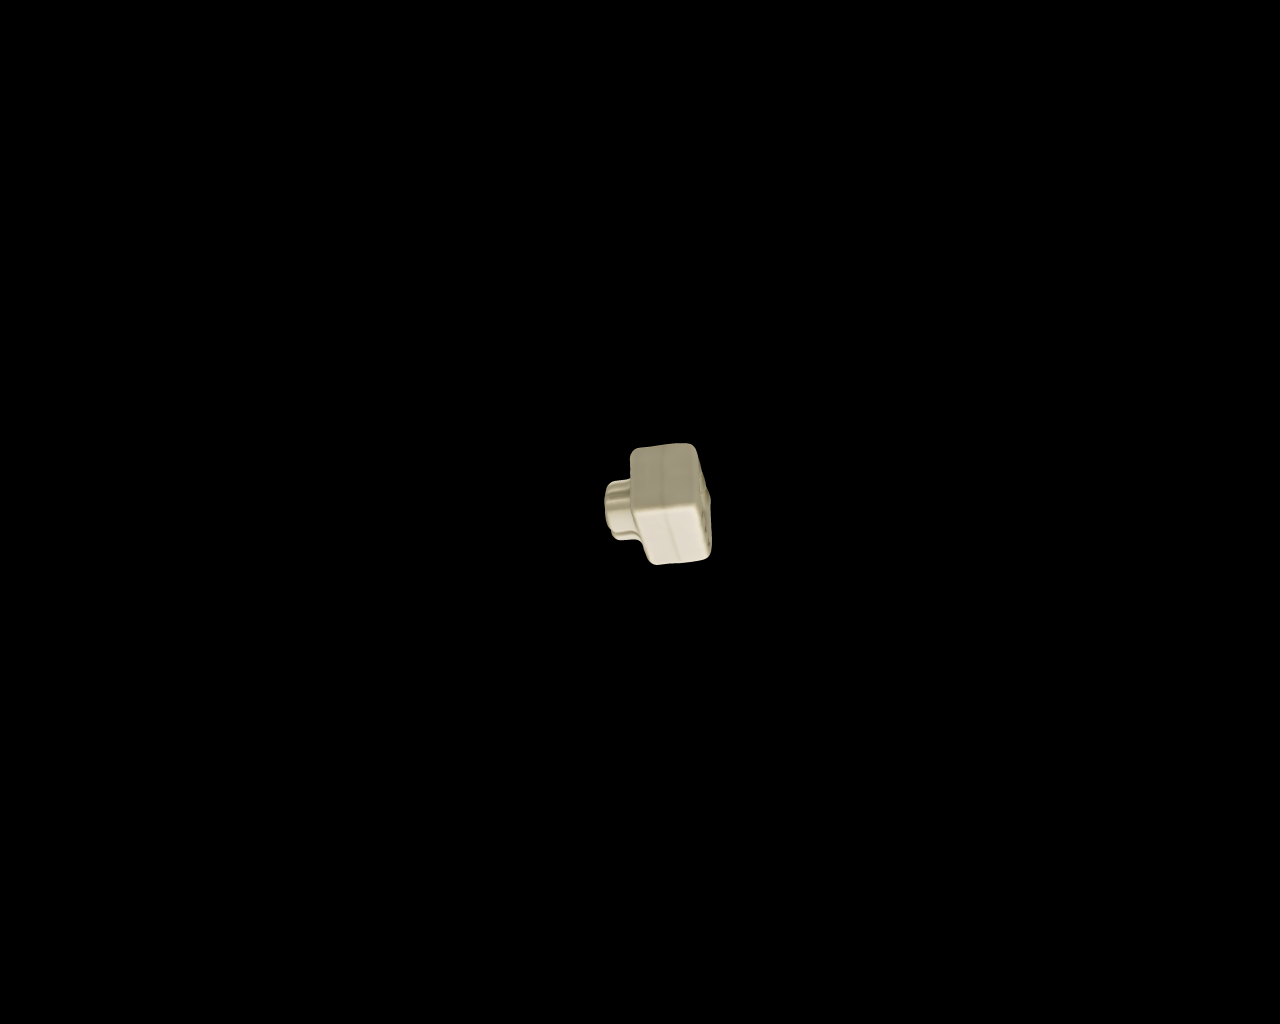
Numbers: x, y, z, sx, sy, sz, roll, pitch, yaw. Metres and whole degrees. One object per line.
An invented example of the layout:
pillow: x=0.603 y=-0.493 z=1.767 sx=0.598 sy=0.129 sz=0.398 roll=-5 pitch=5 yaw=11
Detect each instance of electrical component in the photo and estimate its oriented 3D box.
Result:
electrical component: x=0.001 y=-0.003 z=0.650 sx=0.077 sy=0.047 sz=0.065 roll=-6 pitch=-32 yaw=9
